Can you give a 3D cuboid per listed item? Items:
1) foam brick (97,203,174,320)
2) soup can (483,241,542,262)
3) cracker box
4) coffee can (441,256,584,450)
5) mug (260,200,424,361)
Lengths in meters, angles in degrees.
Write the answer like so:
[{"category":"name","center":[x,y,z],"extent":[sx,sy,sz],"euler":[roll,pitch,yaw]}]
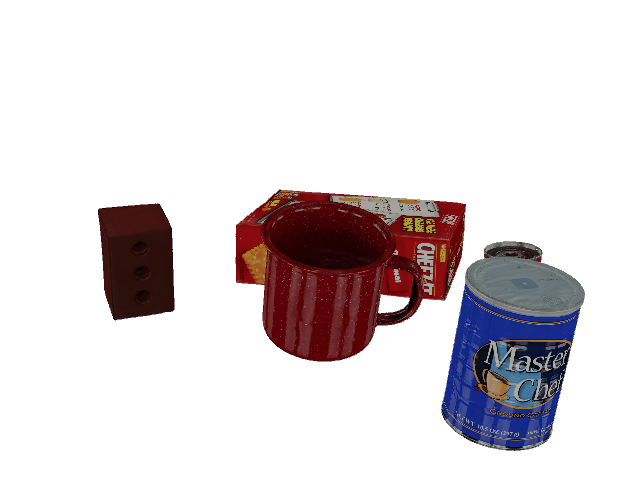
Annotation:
[{"category":"foam brick","center":[-0.150,0.016,0.871],"extent":[0.053,0.078,0.051],"euler":[-8,28,-17]},{"category":"soup can","center":[0.226,0.060,1.269],"extent":[0.068,0.102,0.068],"euler":[-1,18,0]},{"category":"cracker box","center":[0.036,0.003,1.112],"extent":[0.214,0.072,0.164],"euler":[5,16,12]},{"category":"coffee can","center":[0.168,0.099,0.947],"extent":[0.103,0.140,0.103],"euler":[6,24,-3]},{"category":"mug","center":[0.014,0.031,0.746],"extent":[0.117,0.081,0.093],"euler":[5,32,-1]}]
